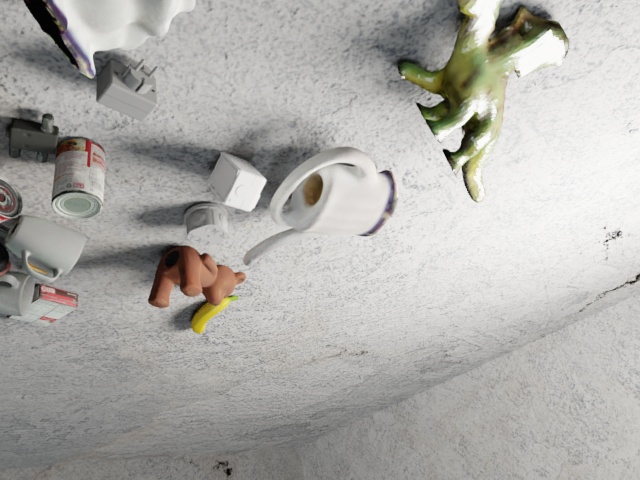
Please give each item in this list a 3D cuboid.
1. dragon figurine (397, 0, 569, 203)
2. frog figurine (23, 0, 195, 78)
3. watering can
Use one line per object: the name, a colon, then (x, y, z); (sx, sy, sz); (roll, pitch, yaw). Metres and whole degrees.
dragon figurine: (0.269, -0.223, 0.774); (0.241, 0.125, 0.404); (-34, 140, 14)
frog figurine: (-0.220, -0.266, 0.544); (0.161, 0.124, 0.134); (-44, 145, -20)
watering can: (0.003, -0.048, 0.952); (0.224, 0.106, 0.341); (6, 144, -31)
